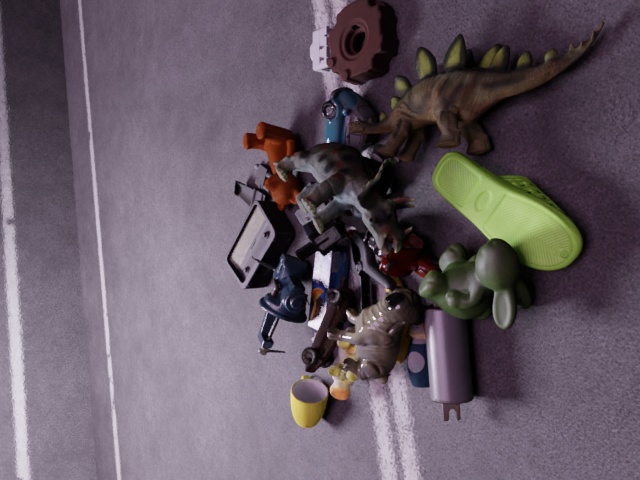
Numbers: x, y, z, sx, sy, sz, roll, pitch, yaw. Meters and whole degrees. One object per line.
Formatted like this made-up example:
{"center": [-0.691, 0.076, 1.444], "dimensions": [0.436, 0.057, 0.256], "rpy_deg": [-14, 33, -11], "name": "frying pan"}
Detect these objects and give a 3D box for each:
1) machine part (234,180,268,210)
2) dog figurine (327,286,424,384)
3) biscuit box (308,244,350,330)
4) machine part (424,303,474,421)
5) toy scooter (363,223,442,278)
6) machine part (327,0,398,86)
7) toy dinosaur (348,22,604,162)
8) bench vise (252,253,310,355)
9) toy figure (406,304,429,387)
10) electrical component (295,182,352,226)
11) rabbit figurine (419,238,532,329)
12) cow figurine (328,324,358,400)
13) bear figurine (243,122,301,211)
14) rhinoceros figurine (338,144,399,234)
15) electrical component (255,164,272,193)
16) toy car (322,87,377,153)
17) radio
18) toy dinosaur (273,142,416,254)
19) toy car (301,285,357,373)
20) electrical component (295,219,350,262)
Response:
{"center": [-0.193, -0.118, 1.491], "dimensions": [0.139, 0.039, 0.084], "rpy_deg": [38, 129, 41], "name": "machine part"}
{"center": [0.134, 0.184, 1.014], "dimensions": [0.191, 0.121, 0.172], "rpy_deg": [-26, 109, 43], "name": "dog figurine"}
{"center": [0.021, 0.109, 1.232], "dimensions": [0.063, 0.059, 0.202], "rpy_deg": [15, 102, 48], "name": "biscuit box"}
{"center": [0.234, 0.204, 0.975], "dimensions": [0.079, 0.079, 0.243], "rpy_deg": [-8, 84, 49], "name": "machine part"}
{"center": [0.144, 0.023, 1.031], "dimensions": [0.184, 0.135, 0.075], "rpy_deg": [43, 123, 41], "name": "toy scooter"}
{"center": [0.088, -0.422, 1.146], "dimensions": [0.179, 0.056, 0.179], "rpy_deg": [0, 90, 48], "name": "machine part"}
{"center": [0.239, -0.249, 0.940], "dimensions": [0.472, 0.105, 0.198], "rpy_deg": [-1, 86, 40], "name": "toy dinosaur"}
{"center": [-0.102, 0.159, 1.304], "dimensions": [0.224, 0.129, 0.240], "rpy_deg": [39, 109, 58], "name": "bench vise"}
{"center": [0.197, 0.203, 1.035], "dimensions": [0.064, 0.058, 0.154], "rpy_deg": [-2, 87, 12], "name": "toy figure"}
{"center": [0.002, -0.069, 1.253], "dimensions": [0.115, 0.058, 0.134], "rpy_deg": [-52, 54, 34], "name": "electrical component"}
{"center": [0.266, 0.070, 0.879], "dimensions": [0.159, 0.121, 0.170], "rpy_deg": [50, 149, 10], "name": "rabbit figurine"}
{"center": [0.063, 0.262, 1.172], "dimensions": [0.068, 0.098, 0.167], "rpy_deg": [20, 115, 9], "name": "cow figurine"}
{"center": [-0.113, -0.177, 1.334], "dimensions": [0.120, 0.132, 0.195], "rpy_deg": [-13, 75, 57], "name": "bear figurine"}
{"center": [0.103, -0.106, 1.121], "dimensions": [0.112, 0.073, 0.190], "rpy_deg": [29, 112, 47], "name": "rhinoceros figurine"}
{"center": [-0.154, -0.170, 1.458], "dimensions": [0.094, 0.021, 0.063], "rpy_deg": [39, 120, 41], "name": "electrical component"}
{"center": [0.067, -0.237, 1.142], "dimensions": [0.103, 0.109, 0.161], "rpy_deg": [18, 114, 30], "name": "toy car"}
{"center": [-0.162, 0.018, 1.432], "dimensions": [0.131, 0.073, 0.229], "rpy_deg": [56, 130, 33], "name": "radio"}
{"center": [0.033, -0.128, 1.060], "dimensions": [0.405, 0.192, 0.131], "rpy_deg": [55, 174, 48], "name": "toy dinosaur"}
{"center": [0.024, 0.196, 1.167], "dimensions": [0.053, 0.089, 0.202], "rpy_deg": [19, 82, 29], "name": "toy car"}
{"center": [-0.002, -0.004, 1.166], "dimensions": [0.119, 0.074, 0.048], "rpy_deg": [-37, 34, 6], "name": "electrical component"}
